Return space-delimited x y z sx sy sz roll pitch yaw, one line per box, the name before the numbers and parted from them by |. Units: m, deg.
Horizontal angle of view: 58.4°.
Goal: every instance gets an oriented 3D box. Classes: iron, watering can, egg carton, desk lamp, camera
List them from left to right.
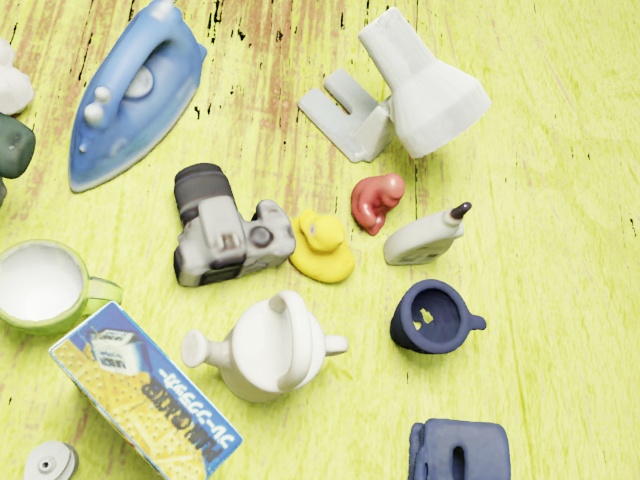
egg carton | -0.420 -0.178 0.662 0.150 0.069 0.107 -28 81 -25
iron | -0.229 -0.186 0.686 0.119 0.141 0.258 26 65 -7
camera | -0.113 -0.028 0.688 0.143 0.100 0.137 -13 75 -22
watering can | -0.053 0.115 0.602 0.173 0.193 0.101 -22 78 -24
desk lamp | 0.092 -0.185 0.750 0.203 0.213 0.118 44 64 2

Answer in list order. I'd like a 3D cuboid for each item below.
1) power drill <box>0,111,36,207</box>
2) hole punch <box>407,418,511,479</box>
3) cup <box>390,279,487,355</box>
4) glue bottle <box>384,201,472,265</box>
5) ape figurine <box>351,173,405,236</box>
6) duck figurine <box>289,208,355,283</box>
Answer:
power drill | -0.397 -0.098 0.562 0.230 0.208 0.075 15 66 -12
hole punch | 0.161 0.268 0.672 0.101 0.091 0.108 11 67 -14
cup | 0.139 0.106 0.723 0.118 0.095 0.091 9 68 -15
glue bottle | 0.145 -0.010 0.725 0.078 0.173 0.037 0 70 -18
ape figurine | 0.083 -0.058 0.768 0.078 0.092 0.076 -20 77 -23
duck figurine | 0.007 0.003 0.723 0.104 0.086 0.078 43 64 1
